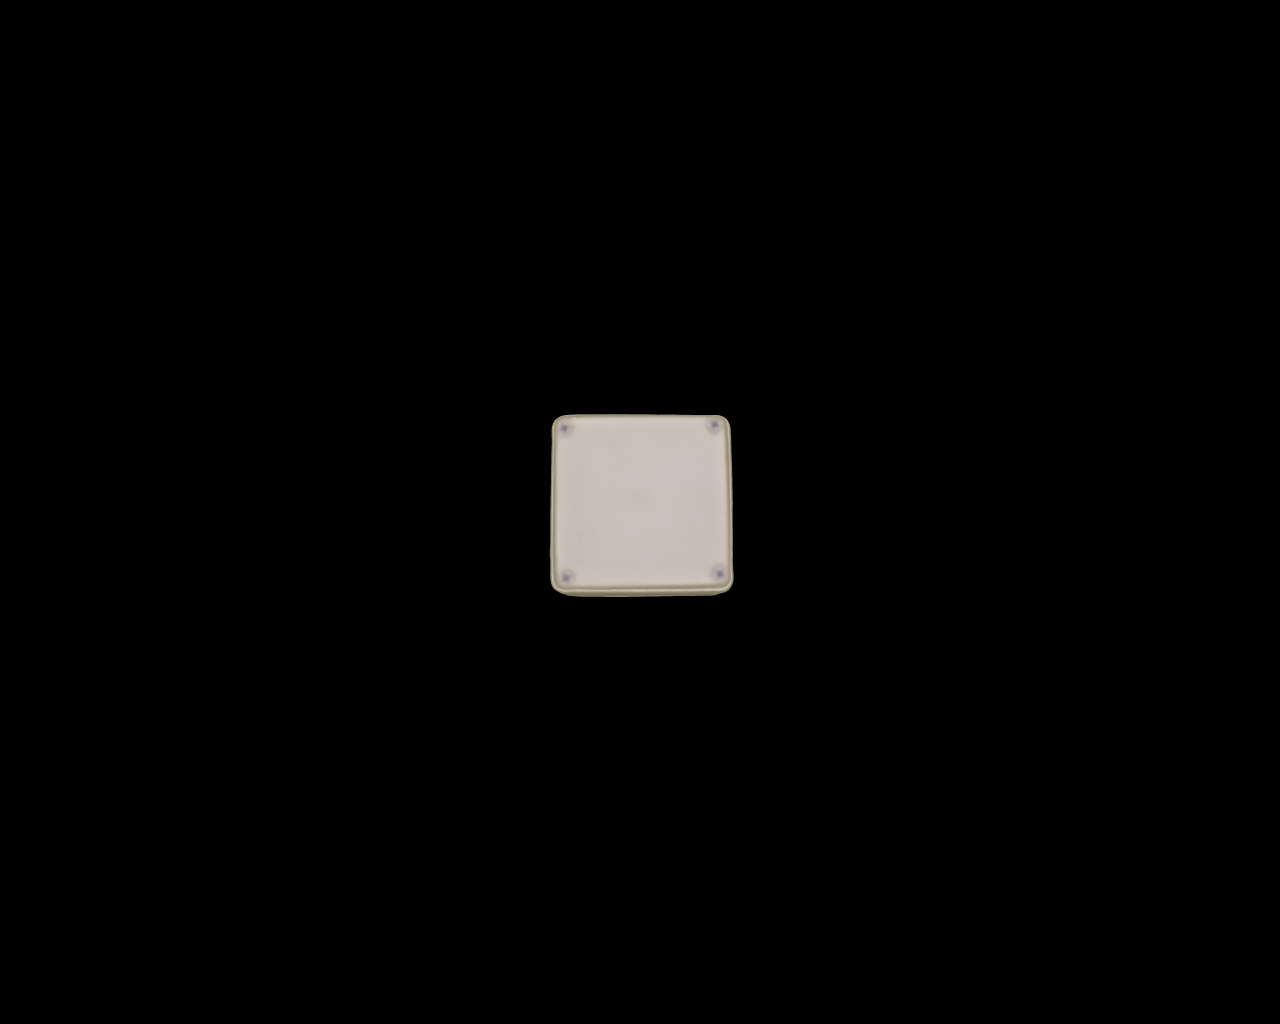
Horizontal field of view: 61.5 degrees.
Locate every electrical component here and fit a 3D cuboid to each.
[{"bbox_3d":[0.001,-0.003,0.650,0.109,0.108,0.056,0,-9,0],"label":"electrical component"}]
